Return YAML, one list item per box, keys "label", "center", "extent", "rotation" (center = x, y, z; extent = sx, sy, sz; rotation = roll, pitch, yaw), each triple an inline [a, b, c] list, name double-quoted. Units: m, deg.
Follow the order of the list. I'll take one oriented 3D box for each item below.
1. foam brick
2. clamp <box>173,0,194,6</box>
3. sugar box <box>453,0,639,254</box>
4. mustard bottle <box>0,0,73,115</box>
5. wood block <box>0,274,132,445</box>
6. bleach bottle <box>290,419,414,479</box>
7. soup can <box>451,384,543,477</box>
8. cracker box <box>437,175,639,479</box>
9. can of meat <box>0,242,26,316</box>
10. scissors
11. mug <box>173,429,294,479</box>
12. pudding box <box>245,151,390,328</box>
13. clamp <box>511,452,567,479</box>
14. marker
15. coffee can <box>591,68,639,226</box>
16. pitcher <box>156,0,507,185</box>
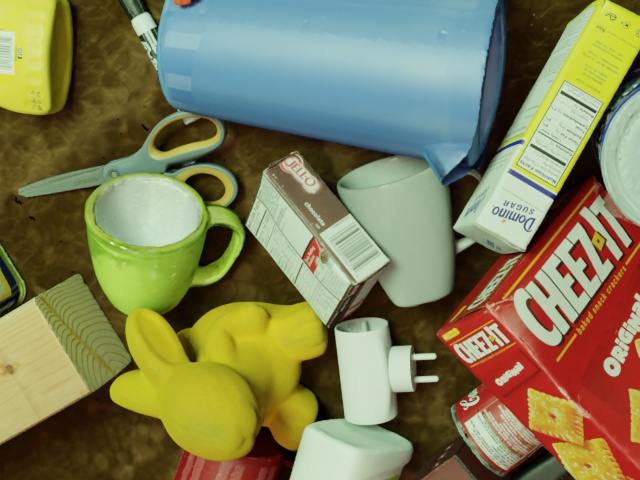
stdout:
- label: "foam brick"
  center: [0.112, 0.191, 0.844]
  extent: [0.053, 0.078, 0.051]
  rotation: [-41, 83, 18]
- label: "clamp"
  center: [-0.072, -0.241, 0.768]
  extent: [0.120, 0.039, 0.171]
  rotation: [-6, 60, 11]
- label: "sugar box"
  center: [0.159, -0.075, 0.743]
  extent: [0.048, 0.093, 0.176]
  rotation: [28, 89, -1]
- label: "mustard bottle"
  center: [-0.298, -0.159, 0.863]
  extent: [0.192, 0.058, 0.096]
  rotation: [8, 104, 10]
- label: "wood block"
  center: [-0.279, 0.124, 0.906]
  extent: [0.206, 0.090, 0.091]
  rotation: [-29, 94, 16]
- label: "bleach bottle"
  center: [-0.004, 0.272, 0.853]
  extent: [0.068, 0.102, 0.251]
  rotation: [20, 96, 33]
- label: "soup can"
  center: [0.162, 0.127, 0.827]
  extent: [0.102, 0.068, 0.068]
  rotation: [-40, 92, 16]
- label: "cracker box"
  center: [0.212, 0.084, 0.755]
  extent: [0.213, 0.164, 0.072]
  rotation: [47, 144, -2]
- label: "can of meat"
  center: [-0.306, 0.028, 0.893]
  extent: [0.057, 0.084, 0.102]
  rotation: [-28, 96, 16]
- label: "scissors"
  center: [-0.151, -0.043, 0.879]
  extent: [0.202, 0.016, 0.096]
  rotation: [-25, 109, 25]
- label: "mug"
  center: [-0.068, 0.202, 0.888]
  extent: [0.117, 0.093, 0.081]
  rotation: [14, 102, -24]
- label: "pudding box"
  center: [-0.005, 0.001, 0.811]
  extent: [0.039, 0.090, 0.113]
  rotation: [-32, 75, -24]
- label: "clamp"
  center: [0.174, 0.248, 0.867]
  extent: [0.165, 0.036, 0.210]
  rotation: [15, 102, 14]
- label: "marker"
  center: [-0.128, -0.149, 0.850]
  extent: [0.020, 0.020, 0.121]
  rotation: [-27, 96, 16]
- label: "coffee can"
  center: [0.241, -0.065, 0.729]
  extent: [0.103, 0.140, 0.103]
  rotation: [3, 103, 11]
- label: "pitcher"
  center: [0.014, -0.141, 0.776]
  extent: [0.243, 0.149, 0.145]
  rotation: [10, 119, 13]
